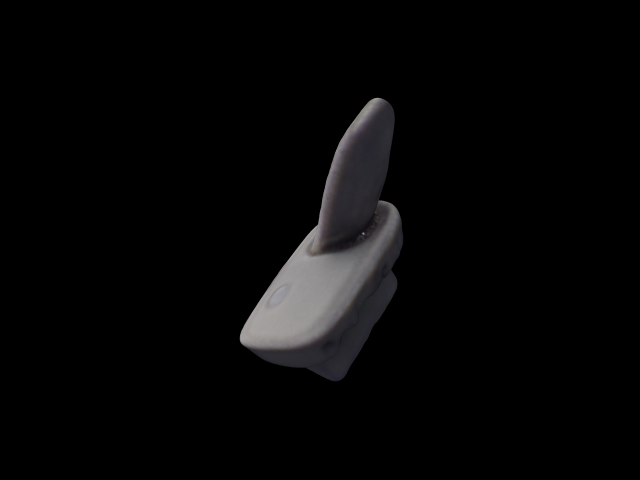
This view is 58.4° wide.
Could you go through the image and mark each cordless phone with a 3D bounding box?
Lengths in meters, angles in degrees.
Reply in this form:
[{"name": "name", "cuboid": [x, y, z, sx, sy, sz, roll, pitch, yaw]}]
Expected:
[{"name": "cordless phone", "cuboid": [0.004, 0.001, 0.400, 0.094, 0.185, 0.148, 21, 56, 16]}]
